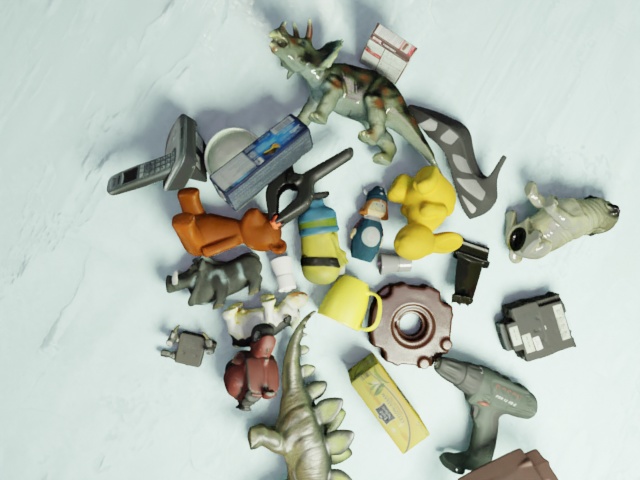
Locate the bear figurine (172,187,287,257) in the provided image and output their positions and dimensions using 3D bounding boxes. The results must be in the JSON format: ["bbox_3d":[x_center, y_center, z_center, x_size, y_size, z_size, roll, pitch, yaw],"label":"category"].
[{"bbox_3d":[-0.165,-0.029,1.019,0.196,0.120,0.131,-6,133,4],"label":"bear figurine"}]

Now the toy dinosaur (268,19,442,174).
[{"bbox_3d":[0.077,-0.273,1.039,0.405,0.131,0.192,23,81,-10],"label":"toy dinosaur"}]

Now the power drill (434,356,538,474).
[{"bbox_3d":[0.299,0.346,1.049,0.232,0.086,0.207,16,85,-13],"label":"power drill"}]

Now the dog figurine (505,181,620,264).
[{"bbox_3d":[0.480,-0.015,1.061,0.190,0.121,0.172,15,123,-18],"label":"dog figurine"}]

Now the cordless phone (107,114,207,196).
[{"bbox_3d":[-0.314,-0.150,1.024,0.184,0.088,0.147,-16,51,6],"label":"cordless phone"}]

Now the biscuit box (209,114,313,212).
[{"bbox_3d":[-0.104,-0.145,0.992,0.203,0.062,0.059,-40,63,-14],"label":"biscuit box"}]

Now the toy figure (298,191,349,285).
[{"bbox_3d":[-0.004,-0.003,1.050,0.089,0.082,0.180,-12,92,-6],"label":"toy figure"}]

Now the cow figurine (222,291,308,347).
[{"bbox_3d":[-0.099,0.157,1.052,0.167,0.068,0.098,-13,95,2],"label":"cow figurine"}]

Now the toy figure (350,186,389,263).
[{"bbox_3d":[0.103,-0.033,1.066,0.064,0.058,0.154,17,87,-40],"label":"toy figure"}]

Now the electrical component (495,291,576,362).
[{"bbox_3d":[0.423,0.174,1.071,0.134,0.058,0.115,-15,88,-1],"label":"electrical component"}]

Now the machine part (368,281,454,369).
[{"bbox_3d":[0.180,0.167,1.066,0.179,0.056,0.179,0,89,-1],"label":"machine part"}]

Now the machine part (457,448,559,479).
[{"bbox_3d":[0.349,0.495,1.004,0.201,0.087,0.200,-26,128,-3],"label":"machine part"}]

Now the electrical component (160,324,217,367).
[{"bbox_3d":[-0.258,0.209,1.059,0.102,0.045,0.078,19,88,-1],"label":"electrical component"}]

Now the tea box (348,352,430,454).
[{"bbox_3d":[0.131,0.312,1.043,0.068,0.098,0.169,-35,92,-1],"label":"tea box"}]

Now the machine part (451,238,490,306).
[{"bbox_3d":[0.294,0.064,1.063,0.084,0.039,0.139,24,66,-5],"label":"machine part"}]

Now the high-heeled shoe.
[{"bbox_3d":[0.255,-0.156,1.077,0.249,0.086,0.145,36,120,16],"label":"high-heeled shoe"}]

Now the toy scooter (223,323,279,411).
[{"bbox_3d":[-0.122,0.255,0.993,0.075,0.135,0.183,10,129,-29],"label":"toy scooter"}]

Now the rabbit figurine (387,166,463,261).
[{"bbox_3d":[0.192,-0.030,1.030,0.162,0.122,0.173,44,55,-32],"label":"rabbit figurine"}]

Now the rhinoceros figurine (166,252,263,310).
[{"bbox_3d":[-0.204,0.078,1.048,0.190,0.073,0.112,-14,91,-2],"label":"rhinoceros figurine"}]

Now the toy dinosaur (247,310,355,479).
[{"bbox_3d":[-0.037,0.380,1.041,0.199,0.105,0.471,-9,91,-7],"label":"toy dinosaur"}]
